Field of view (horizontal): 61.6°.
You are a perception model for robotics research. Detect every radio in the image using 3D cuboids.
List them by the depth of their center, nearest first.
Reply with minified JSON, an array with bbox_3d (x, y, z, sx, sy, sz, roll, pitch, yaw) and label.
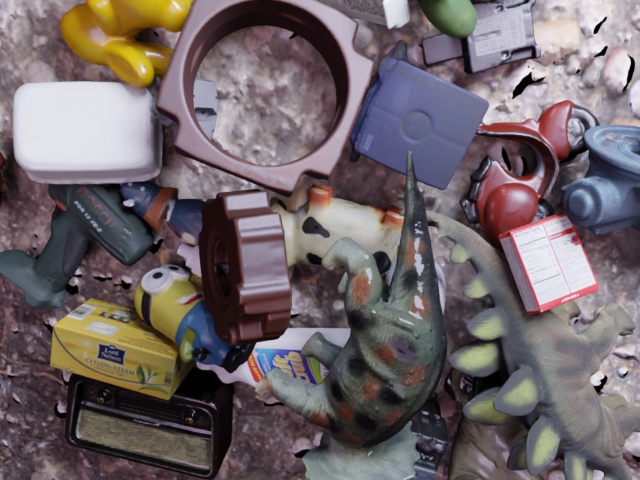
[{"bbox_3d":[-0.242,0.247,0.775,0.230,0.073,0.131,11,109,4],"label":"radio"}]

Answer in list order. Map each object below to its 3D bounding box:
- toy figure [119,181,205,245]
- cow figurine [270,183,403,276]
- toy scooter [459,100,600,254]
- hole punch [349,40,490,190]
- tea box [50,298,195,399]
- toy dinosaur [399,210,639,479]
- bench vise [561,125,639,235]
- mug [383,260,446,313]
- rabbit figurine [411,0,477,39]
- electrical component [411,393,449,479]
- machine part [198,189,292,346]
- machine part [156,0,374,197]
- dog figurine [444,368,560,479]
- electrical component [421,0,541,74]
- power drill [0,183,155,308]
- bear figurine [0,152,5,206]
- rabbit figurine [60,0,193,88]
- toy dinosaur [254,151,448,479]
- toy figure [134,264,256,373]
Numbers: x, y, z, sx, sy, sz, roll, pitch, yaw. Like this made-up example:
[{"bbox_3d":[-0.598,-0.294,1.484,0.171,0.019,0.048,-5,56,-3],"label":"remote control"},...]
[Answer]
[{"bbox_3d":[-0.182,-0.033,0.687,0.154,0.064,0.057,22,116,0],"label":"toy figure"},{"bbox_3d":[-0.001,-0.002,0.663,0.195,0.085,0.127,15,102,3],"label":"cow figurine"},{"bbox_3d":[0.214,-0.080,0.610,0.135,0.075,0.183,21,106,1],"label":"toy scooter"},{"bbox_3d":[0.105,-0.126,0.584,0.116,0.092,0.142,16,114,-22],"label":"hole punch"},{"bbox_3d":[-0.263,0.145,0.735,0.170,0.098,0.068,16,108,5],"label":"tea box"},{"bbox_3d":[0.254,0.142,0.605,0.198,0.105,0.471,-31,91,-21],"label":"toy dinosaur"},{"bbox_3d":[0.357,-0.098,0.530,0.224,0.129,0.240,-5,124,-11],"label":"bench vise"},{"bbox_3d":[0.115,0.082,0.656,0.081,0.107,0.109,-1,104,10],"label":"mug"},{"bbox_3d":[0.141,-0.280,0.537,0.170,0.121,0.159,-7,63,34],"label":"rabbit figurine"},{"bbox_3d":[0.122,0.276,0.701,0.058,0.134,0.114,13,110,4],"label":"electrical component"},{"bbox_3d":[-0.089,0.030,0.589,0.056,0.180,0.179,-5,109,-26],"label":"machine part"},{"bbox_3d":[-0.058,-0.163,0.588,0.201,0.087,0.201,21,91,-9],"label":"machine part"},{"bbox_3d":[0.202,0.255,0.713,0.172,0.121,0.190,-36,85,13],"label":"dog figurine"},{"bbox_3d":[0.173,-0.221,0.588,0.119,0.048,0.074,-7,105,9],"label":"electrical component"},{"bbox_3d":[-0.350,-0.025,0.712,0.232,0.086,0.207,42,100,-8],"label":"power drill"},{"bbox_3d":[-0.447,-0.131,0.667,0.132,0.120,0.195,-26,103,11],"label":"bear figurine"},{"bbox_3d":[-0.222,-0.255,0.613,0.173,0.122,0.162,-24,108,31],"label":"rabbit figurine"},{"bbox_3d":[0.062,0.128,0.565,0.192,0.131,0.404,36,121,20],"label":"toy dinosaur"},{"bbox_3d":[-0.168,0.104,0.695,0.180,0.082,0.089,37,102,17],"label":"toy figure"}]
